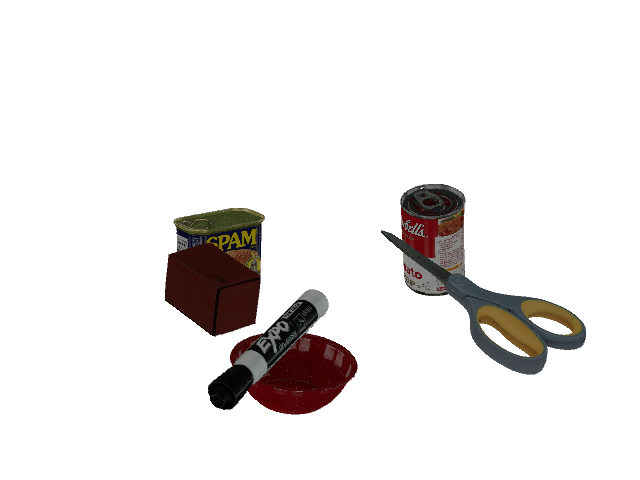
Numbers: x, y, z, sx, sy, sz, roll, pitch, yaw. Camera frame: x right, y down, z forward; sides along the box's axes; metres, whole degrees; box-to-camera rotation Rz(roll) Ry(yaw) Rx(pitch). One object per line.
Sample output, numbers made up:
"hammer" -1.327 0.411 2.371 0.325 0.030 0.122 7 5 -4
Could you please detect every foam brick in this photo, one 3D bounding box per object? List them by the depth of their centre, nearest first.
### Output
"foam brick" -0.101 0.044 0.991 0.052 0.051 0.078 -15 34 -40

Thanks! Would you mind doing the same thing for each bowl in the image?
"bowl" -0.035 0.174 1.354 0.162 0.055 0.162 4 21 -2

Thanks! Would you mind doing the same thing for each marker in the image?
"marker" -0.030 0.064 0.634 0.020 0.020 0.120 0 24 30

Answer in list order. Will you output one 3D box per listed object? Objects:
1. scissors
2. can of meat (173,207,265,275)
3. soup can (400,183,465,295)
"scissors" 0.128 0.038 0.828 0.096 0.016 0.202 -4 31 -21
"can of meat" -0.114 0.015 1.203 0.101 0.084 0.058 -12 22 -38
"soup can" 0.121 0.000 1.141 0.068 0.102 0.068 -4 33 2
